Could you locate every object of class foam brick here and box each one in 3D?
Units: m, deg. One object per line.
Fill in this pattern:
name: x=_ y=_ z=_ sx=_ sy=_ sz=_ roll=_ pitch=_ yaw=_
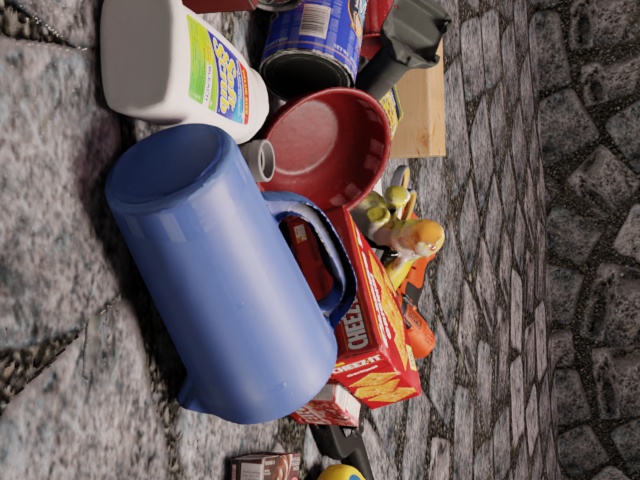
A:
foam brick: x=-0.094 y=-0.230 z=0.916 sx=0.051 sy=0.078 sz=0.053 roll=59 pitch=37 yaw=-55

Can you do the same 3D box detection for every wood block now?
wood block: x=0.122 y=-0.219 z=1.500 sx=0.090 sy=0.091 sz=0.206 roll=-11 pitch=99 yaw=-70

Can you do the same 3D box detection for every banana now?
banana: x=0.065 y=0.091 z=1.317 sx=0.198 sy=0.069 sz=0.037 roll=-63 pitch=-144 yaw=32

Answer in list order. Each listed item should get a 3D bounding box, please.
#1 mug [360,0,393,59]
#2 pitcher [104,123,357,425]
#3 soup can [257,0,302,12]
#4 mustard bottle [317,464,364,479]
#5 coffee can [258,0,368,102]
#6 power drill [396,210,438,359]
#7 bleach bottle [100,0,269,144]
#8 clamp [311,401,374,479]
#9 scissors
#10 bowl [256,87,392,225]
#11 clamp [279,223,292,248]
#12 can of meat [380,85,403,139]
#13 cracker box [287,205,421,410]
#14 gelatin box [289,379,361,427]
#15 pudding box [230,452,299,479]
mug: x=0.068 y=-0.280 z=1.374 sx=0.117 sy=0.093 sz=0.081 roll=133 pitch=-44 yaw=-74
pitcher: x=-0.072 y=0.022 z=0.879 sx=0.149 sy=0.145 sz=0.243 roll=-69 pitch=148 yaw=-43
soup can: x=-0.042 y=-0.292 z=1.076 sx=0.068 sy=0.069 sz=0.102 roll=56 pitch=38 yaw=-57
mustard bottle: x=0.016 y=0.312 z=1.228 sx=0.191 sy=0.058 sz=0.096 roll=-22 pitch=110 yaw=-69
coffee can: x=-0.004 y=-0.226 z=1.129 sx=0.102 sy=0.103 sz=0.140 roll=56 pitch=38 yaw=-56
power drill: x=0.100 y=0.043 z=1.446 sx=0.184 sy=0.057 sz=0.187 roll=49 pitch=39 yaw=-36
bleach bottle: x=-0.100 y=-0.140 z=0.920 sx=0.250 sy=0.068 sz=0.102 roll=4 pitch=86 yaw=-73
clamp: x=0.036 y=0.235 z=1.316 sx=0.209 sy=0.036 sz=0.164 roll=18 pitch=73 yaw=-67
scissors: x=0.086 y=-0.024 z=1.370 sx=0.201 sy=0.016 sz=0.096 roll=-53 pitch=145 yaw=-52
bowl: x=-0.007 y=-0.096 z=1.112 sx=0.055 sy=0.162 sz=0.162 roll=48 pitch=-16 yaw=46
clamp: x=-0.053 y=0.027 z=1.081 sx=0.171 sy=0.039 sz=0.120 roll=31 pitch=47 yaw=-69
can of meat: x=0.067 y=-0.167 z=1.393 sx=0.102 sy=0.057 sz=0.084 roll=71 pitch=28 yaw=-41
cracker box: x=0.042 y=0.078 z=1.148 sx=0.213 sy=0.072 sz=0.164 roll=53 pitch=20 yaw=-65
gelatin box: x=-0.003 y=0.177 z=1.157 sx=0.089 sy=0.073 sz=0.030 roll=56 pitch=39 yaw=-58
pudding box: x=-0.055 y=0.258 z=1.059 sx=0.113 sy=0.039 sz=0.090 roll=23 pitch=67 yaw=-69
